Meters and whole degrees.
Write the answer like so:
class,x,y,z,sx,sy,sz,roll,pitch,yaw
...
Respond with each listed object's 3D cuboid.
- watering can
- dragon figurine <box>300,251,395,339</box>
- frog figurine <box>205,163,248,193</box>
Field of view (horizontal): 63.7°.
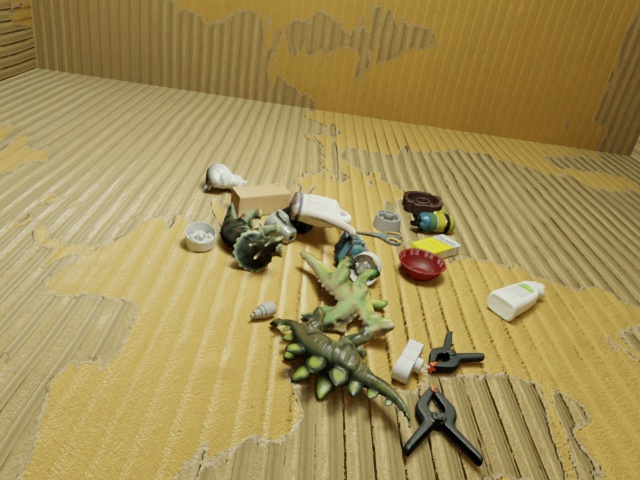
class,x,y,z,sx,sy,sz,roll,pitch,yaw
watering can,0.005,-0.089,1.776,0.224,0.103,0.352,12,14,-10
dragon figurine,0.043,0.163,1.473,0.413,0.119,0.247,21,38,30
frog figurine,-0.373,-0.247,2.068,0.159,0.122,0.138,0,8,6
